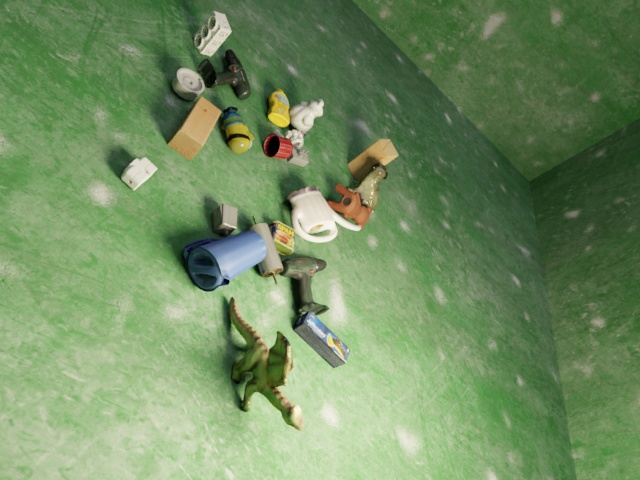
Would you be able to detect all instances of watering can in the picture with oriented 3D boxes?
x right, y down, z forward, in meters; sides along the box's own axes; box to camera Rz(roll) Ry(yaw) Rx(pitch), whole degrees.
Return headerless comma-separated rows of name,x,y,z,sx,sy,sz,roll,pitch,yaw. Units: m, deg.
watering can,0.006,-0.099,1.958,0.349,0.102,0.227,-10,69,-48

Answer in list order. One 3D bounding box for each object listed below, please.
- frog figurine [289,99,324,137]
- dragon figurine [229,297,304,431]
frog figurine,-0.056,-0.535,2.181,0.122,0.157,0.141,23,48,-32
dragon figurine,-0.141,0.316,1.392,0.122,0.239,0.415,-5,68,-44
